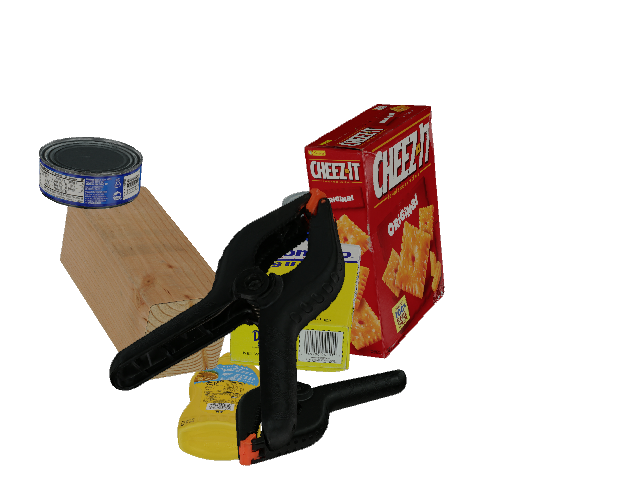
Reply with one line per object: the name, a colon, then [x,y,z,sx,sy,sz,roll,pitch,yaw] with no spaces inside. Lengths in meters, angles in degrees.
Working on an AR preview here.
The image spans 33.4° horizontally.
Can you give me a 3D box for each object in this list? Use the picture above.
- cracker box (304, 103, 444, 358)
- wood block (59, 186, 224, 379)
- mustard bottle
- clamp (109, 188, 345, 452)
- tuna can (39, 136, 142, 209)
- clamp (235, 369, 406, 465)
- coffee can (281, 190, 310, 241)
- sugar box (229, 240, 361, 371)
cracker box: [0.062,-0.014,1.070,0.072,0.214,0.164,5,23,28]
wood block: [-0.179,0.037,1.071,0.090,0.091,0.206,-5,35,-35]
mustard bottle: [-0.116,0.193,1.318,0.096,0.058,0.191,0,25,2]
clamp: [-0.030,0.043,0.625,0.120,0.171,0.039,28,-25,25]
tuna can: [-0.194,-0.057,0.902,0.086,0.034,0.086,7,24,-3]
clamp: [-0.014,0.164,1.090,0.165,0.036,0.209,12,29,18]
coffee can: [-0.006,0.014,1.486,0.103,0.140,0.103,3,25,-2]
sugar box: [-0.017,0.048,0.890,0.093,0.048,0.176,5,23,3]
